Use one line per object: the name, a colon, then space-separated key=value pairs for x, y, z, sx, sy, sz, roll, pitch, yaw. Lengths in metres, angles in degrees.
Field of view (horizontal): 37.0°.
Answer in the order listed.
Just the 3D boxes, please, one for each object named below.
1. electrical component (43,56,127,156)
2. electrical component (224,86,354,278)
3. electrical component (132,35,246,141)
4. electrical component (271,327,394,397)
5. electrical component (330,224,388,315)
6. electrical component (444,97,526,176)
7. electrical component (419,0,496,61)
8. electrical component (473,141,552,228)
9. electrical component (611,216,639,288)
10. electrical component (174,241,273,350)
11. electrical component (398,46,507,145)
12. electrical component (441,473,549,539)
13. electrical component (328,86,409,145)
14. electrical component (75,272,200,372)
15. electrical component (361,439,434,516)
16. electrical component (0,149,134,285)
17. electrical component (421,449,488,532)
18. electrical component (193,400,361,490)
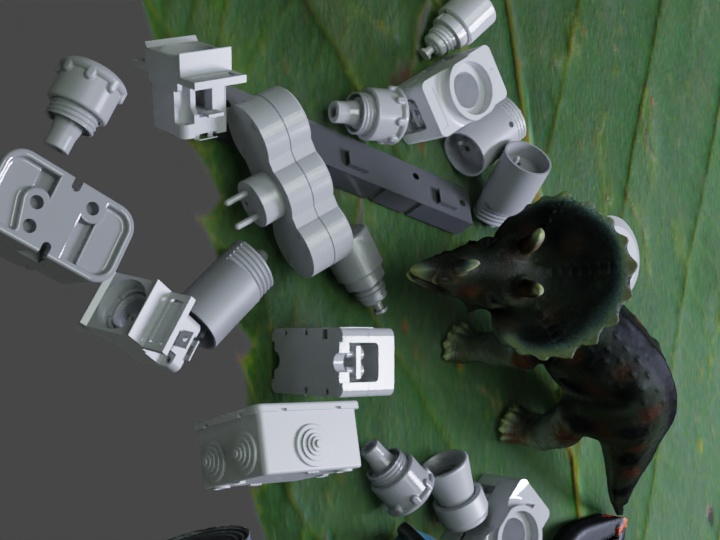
electrical component: x=-0.187 y=-0.106 z=0.710 sx=0.048 sy=0.048 sz=0.062 roll=33 pitch=75 yaw=-33
electrical component: x=-0.063 y=-0.055 z=0.778 sx=0.074 sy=0.052 sz=0.138 roll=-31 pitch=111 yaw=-24
electrical component: x=-0.120 y=-0.126 z=0.749 sx=0.042 sy=0.081 sz=0.063 roll=-16 pitch=120 yaw=-38
electrical component: x=-0.018 y=0.068 z=0.804 sx=0.056 sy=0.089 sz=0.050 roll=3 pitch=86 yaw=-38
electrical component: x=0.000 y=0.000 z=0.853 sx=0.040 sy=0.040 sz=0.078 roll=-39 pitch=111 yaw=-33
electrical component: x=0.116 y=-0.121 z=0.951 sx=0.081 sy=0.043 sz=0.043 roll=-40 pitch=111 yaw=-33
electrical component: x=0.083 y=-0.211 z=0.933 sx=0.078 sy=0.040 sz=0.040 roll=-44 pitch=115 yaw=-12
electrical component: x=0.131 y=-0.069 z=0.945 sx=0.043 sy=0.081 sz=0.043 roll=14 pitch=43 yaw=-13
electrical component: x=0.225 y=-0.010 z=1.026 sx=0.080 sy=0.051 sz=0.080 roll=3 pitch=86 yaw=-38
electrical component: x=-0.095 y=0.014 z=0.775 sx=0.081 sy=0.043 sz=0.043 roll=-48 pitch=116 yaw=-31
electrical component: x=0.077 y=-0.149 z=0.914 sx=0.089 sy=0.056 sz=0.050 roll=-36 pitch=109 yaw=-34
electrical component: x=0.117 y=0.226 z=0.924 sx=0.050 sy=0.056 sz=0.089 roll=53 pitch=58 yaw=-24
electrical component: x=0.005 y=-0.125 z=0.863 sx=0.062 sy=0.048 sz=0.048 roll=-2 pitch=88 yaw=-32
electrical component: x=-0.144 y=0.036 z=0.720 sx=0.042 sy=0.081 sz=0.063 roll=-64 pitch=145 yaw=-22
electrical component: x=0.026 y=0.163 z=0.863 sx=0.062 sy=0.048 sz=0.048 roll=50 pitch=59 yaw=-17
electrical component: x=-0.201 y=-0.031 z=0.682 sx=0.095 sy=0.059 sz=0.053 roll=34 pitch=67 yaw=-32
electrical component: x=0.079 y=0.185 z=0.903 sx=0.045 sy=0.045 sz=0.055 roll=-35 pitch=109 yaw=-35
electrical component: x=-0.058 y=0.125 z=0.764 sx=0.100 sy=0.100 sz=0.048 roll=4 pitch=72 yaw=-39
